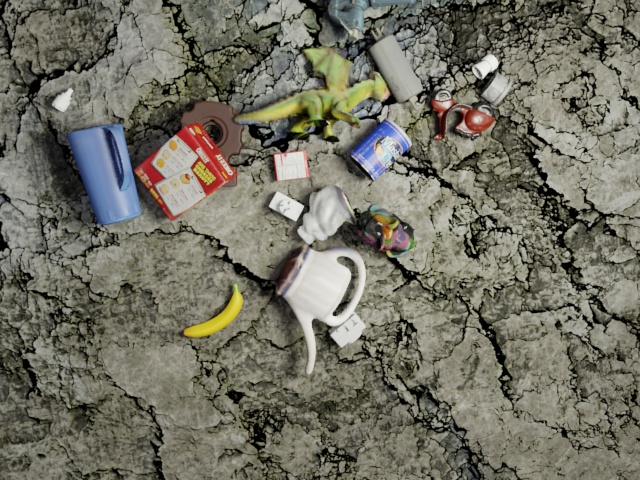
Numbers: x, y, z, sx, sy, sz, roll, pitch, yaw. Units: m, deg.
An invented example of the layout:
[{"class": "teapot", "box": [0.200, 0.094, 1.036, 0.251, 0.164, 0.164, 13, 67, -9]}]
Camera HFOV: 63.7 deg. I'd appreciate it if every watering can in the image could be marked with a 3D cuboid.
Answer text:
[{"class": "watering can", "box": [-0.020, 0.161, 1.370, 0.224, 0.103, 0.350, 31, 81, -6]}]

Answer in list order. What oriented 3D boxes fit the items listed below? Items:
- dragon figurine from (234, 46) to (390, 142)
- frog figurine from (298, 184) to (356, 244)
[{"class": "dragon figurine", "box": [-0.010, -0.394, 1.358, 0.410, 0.121, 0.246, 6, 76, -8]}, {"class": "frog figurine", "box": [0.004, -0.069, 1.363, 0.159, 0.121, 0.140, -25, 64, 6]}]
